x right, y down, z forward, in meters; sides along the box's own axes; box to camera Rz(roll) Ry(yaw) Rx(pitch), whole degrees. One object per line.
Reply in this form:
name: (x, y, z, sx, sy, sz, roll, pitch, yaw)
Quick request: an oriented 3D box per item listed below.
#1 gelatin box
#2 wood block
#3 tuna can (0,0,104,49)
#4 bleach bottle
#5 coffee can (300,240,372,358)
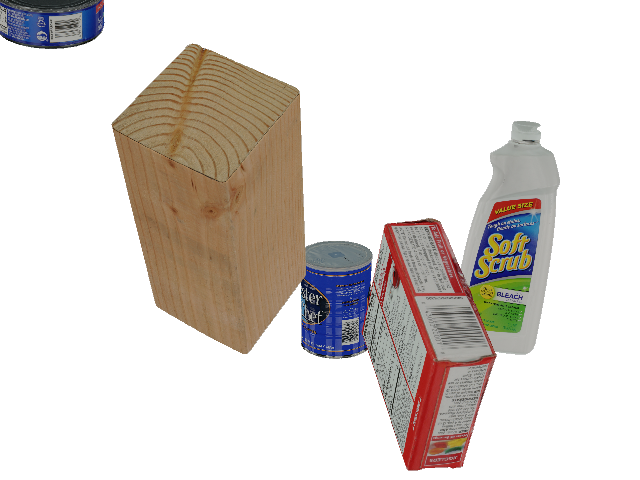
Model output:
gelatin box: (0.047, 0.046, 0.480, 0.030, 0.073, 0.089, -3, 41, -12)
wood block: (-0.071, -0.022, 0.753, 0.090, 0.090, 0.206, 26, -31, 19)
tuna can: (-0.209, -0.180, 0.821, 0.086, 0.034, 0.086, 5, 35, -4)
bleach bottle: (0.202, -0.005, 1.166, 0.103, 0.251, 0.068, 9, 17, 16)
coffee can: (0.022, 0.083, 1.526, 0.103, 0.140, 0.103, 0, 21, 0)
